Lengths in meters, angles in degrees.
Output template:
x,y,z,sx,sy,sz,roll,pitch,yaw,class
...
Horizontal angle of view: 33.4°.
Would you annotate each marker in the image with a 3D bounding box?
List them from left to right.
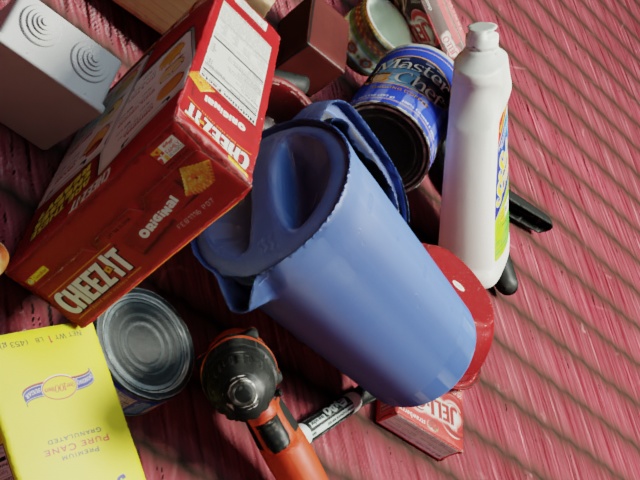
x,y,z,sx,sy,sz,roll,pitch,yaw,class
0.011,0.142,0.871,0.120,0.020,0.020,-23,83,-53,marker

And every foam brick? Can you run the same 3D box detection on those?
x,y,z,sx,sy,sz,roll,pitch,yaw,class
-0.008,-0.193,1.055,0.051,0.053,0.078,33,44,-30,foam brick

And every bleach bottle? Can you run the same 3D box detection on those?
x,y,z,sx,sy,sz,roll,pitch,yaw,class
0.152,-0.084,1.037,0.102,0.068,0.251,-53,146,-54,bleach bottle

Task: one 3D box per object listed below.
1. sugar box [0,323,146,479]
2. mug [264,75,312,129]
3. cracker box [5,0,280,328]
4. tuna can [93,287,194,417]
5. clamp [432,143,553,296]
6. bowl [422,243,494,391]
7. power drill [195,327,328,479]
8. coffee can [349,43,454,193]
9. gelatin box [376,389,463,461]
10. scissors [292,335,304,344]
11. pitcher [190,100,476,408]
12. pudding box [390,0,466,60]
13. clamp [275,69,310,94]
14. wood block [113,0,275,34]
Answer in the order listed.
x,y,z,sx,sy,sz,roll,pitch,yaw,class
-0.157,0.142,0.654,0.093,0.048,0.176,-9,71,-51,sugar box
-0.057,-0.074,0.890,0.093,0.082,0.117,54,36,-7,mug
-0.109,-0.063,0.720,0.072,0.164,0.213,40,28,-22,cracker box
-0.129,0.077,0.741,0.086,0.034,0.086,28,46,-35,tuna can
0.185,-0.056,1.196,0.210,0.036,0.164,57,36,-2,clamp
0.110,0.057,0.985,0.162,0.055,0.162,35,29,-23,bowl
-0.022,0.148,0.731,0.187,0.057,0.184,62,-3,-4,power drill
0.080,-0.122,1.065,0.102,0.103,0.140,49,38,-13,coffee can
0.091,0.145,0.952,0.089,0.030,0.073,35,43,-29,gelatin box
-0.006,0.001,0.874,0.096,0.016,0.202,-44,133,-37,scissors
0.026,0.021,0.815,0.242,0.149,0.145,46,9,-42,pitcher
0.111,-0.246,1.173,0.090,0.039,0.114,63,-11,-23,pudding box
-0.088,-0.164,0.956,0.120,0.039,0.171,51,35,8,clamp
-0.134,-0.245,0.883,0.206,0.090,0.090,34,42,-13,wood block
